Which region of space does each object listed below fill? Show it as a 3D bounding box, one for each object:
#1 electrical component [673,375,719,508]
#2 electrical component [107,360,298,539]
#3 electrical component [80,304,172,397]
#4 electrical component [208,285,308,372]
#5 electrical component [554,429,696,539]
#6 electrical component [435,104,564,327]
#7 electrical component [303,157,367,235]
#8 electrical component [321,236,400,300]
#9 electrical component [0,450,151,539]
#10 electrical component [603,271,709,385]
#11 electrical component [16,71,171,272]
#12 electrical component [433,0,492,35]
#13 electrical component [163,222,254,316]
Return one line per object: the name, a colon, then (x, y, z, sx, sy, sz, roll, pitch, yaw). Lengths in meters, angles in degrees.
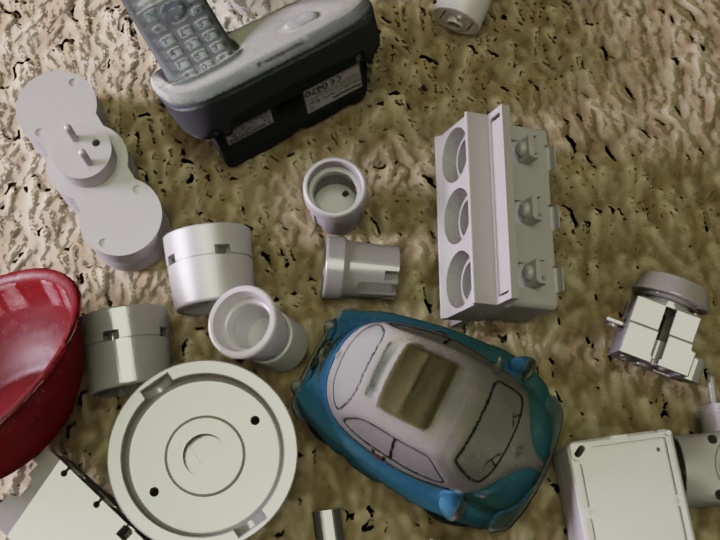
electrical component: (0.226, 0.102, 0.649, 0.077, 0.044, 0.079, -2, 73, -1)
electrical component: (-0.089, 0.112, 0.635, 0.108, 0.060, 0.108, 0, 74, 0)
electrical component: (-0.142, 0.050, 0.657, 0.055, 0.055, 0.047, -10, 78, -3)
electrical component: (-0.058, 0.039, 0.654, 0.044, 0.065, 0.044, -6, 71, 18)
electrical component: (0.154, 0.146, 0.627, 0.062, 0.061, 0.096, -8, 74, -2)
electrical component: (0.086, -0.031, 0.675, 0.063, 0.079, 0.121, 6, 73, -22)
electrical component: (-0.016, -0.046, 0.689, 0.040, 0.046, 0.040, 0, 74, 0)
electrical component: (0.000, 0.000, 0.680, 0.046, 0.040, 0.040, 5, 74, -5)
electrical component: (-0.162, 0.154, 0.625, 0.089, 0.055, 0.050, 40, 78, 10)
electrical component: (0.187, 0.033, 0.669, 0.066, 0.048, 0.055, 21, 82, 5)
electrical component: (-0.172, -0.068, 0.680, 0.052, 0.073, 0.138, -31, 76, -9)
electrical component: (0.076, -0.195, 0.737, 0.044, 0.044, 0.065, 22, 80, 6)
electrical component: (-0.093, 0.001, 0.672, 0.055, 0.055, 0.047, -8, 78, -3)
